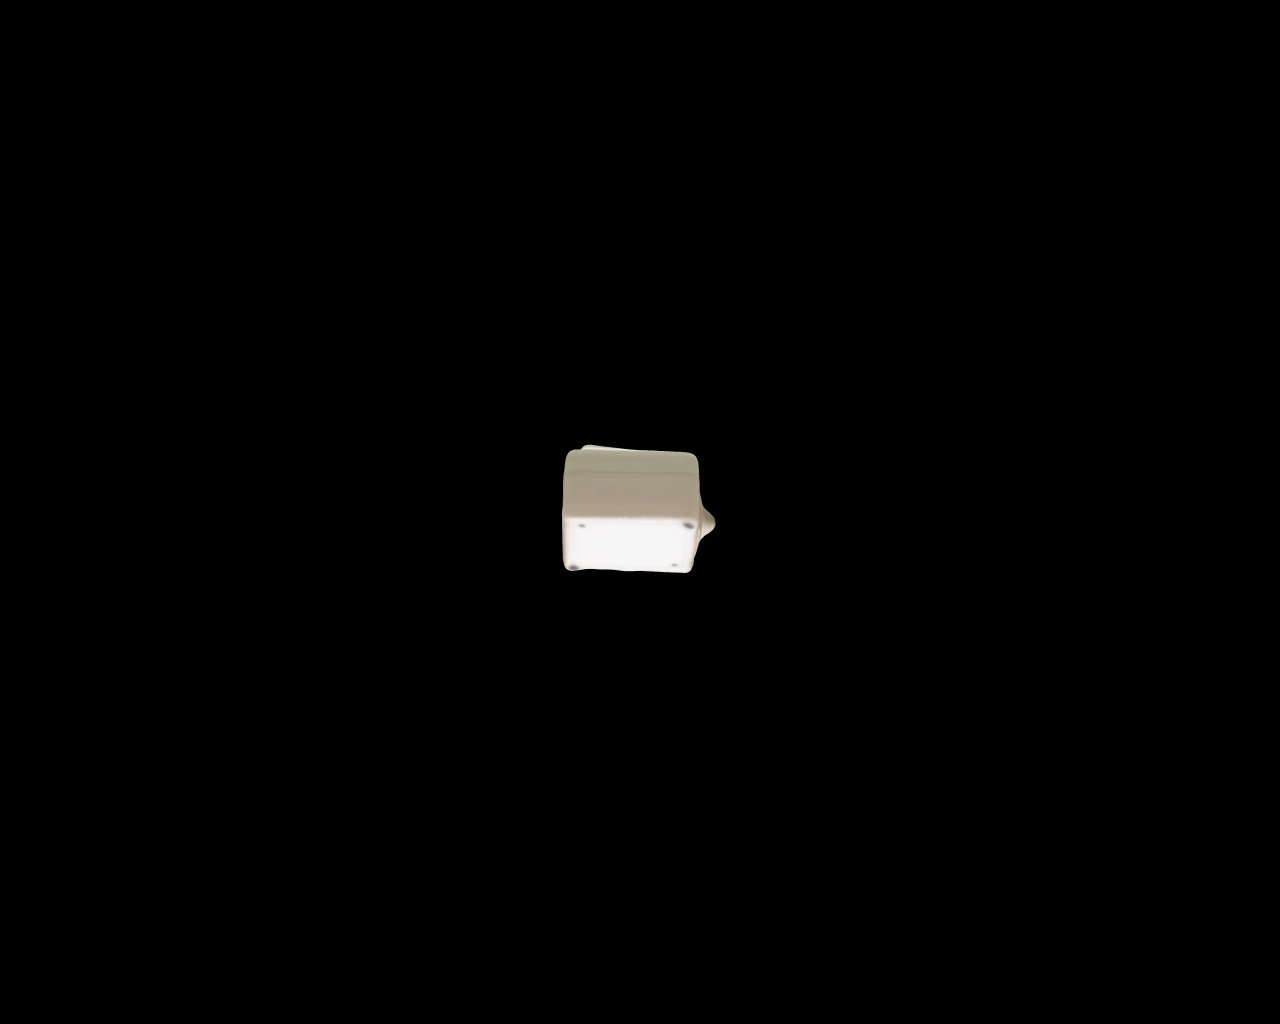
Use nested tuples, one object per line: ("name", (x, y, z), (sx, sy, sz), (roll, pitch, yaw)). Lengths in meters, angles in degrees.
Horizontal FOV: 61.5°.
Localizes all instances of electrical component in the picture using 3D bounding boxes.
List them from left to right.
("electrical component", (0.001, -0.003, 0.650), (0.096, 0.061, 0.061), (2, -36, -2))
